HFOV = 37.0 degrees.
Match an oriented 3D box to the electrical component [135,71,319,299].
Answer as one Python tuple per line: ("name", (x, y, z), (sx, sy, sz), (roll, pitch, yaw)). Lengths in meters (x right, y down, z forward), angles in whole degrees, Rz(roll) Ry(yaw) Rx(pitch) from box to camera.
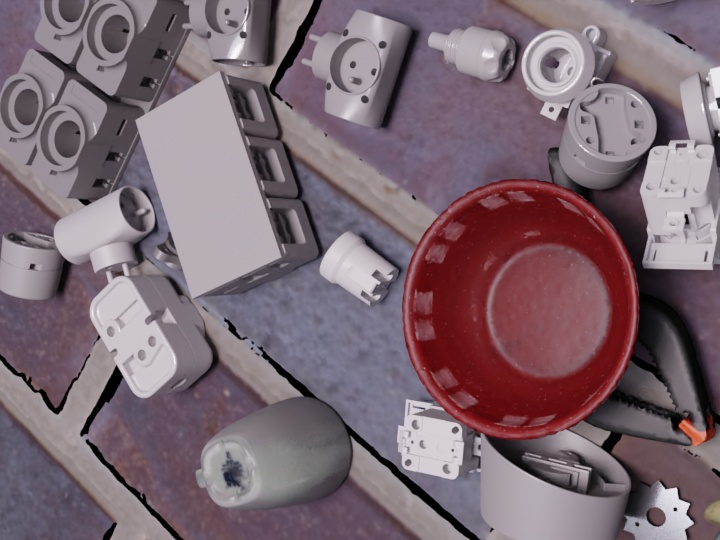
("electrical component", (-0.101, -0.064, 0.834), (0.089, 0.062, 0.150), (-24, 80, 27))

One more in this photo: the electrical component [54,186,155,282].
("electrical component", (-0.211, -0.020, 0.907), (0.077, 0.043, 0.079), (-22, 81, 28))

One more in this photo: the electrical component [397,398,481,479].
("electrical component", (0.062, 0.118, 0.748), (0.081, 0.064, 0.042), (6, 95, 28))

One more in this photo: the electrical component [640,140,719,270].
("electrical component", (0.200, -0.041, 0.660), (0.042, 0.063, 0.081), (2, 51, 28))

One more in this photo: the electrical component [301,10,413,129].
("electrical component", (-0.009, -0.152, 0.791), (0.079, 0.044, 0.077), (24, 102, 27))

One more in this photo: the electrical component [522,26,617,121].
("electrical component", (0.135, -0.131, 0.705), (0.048, 0.055, 0.066), (32, 106, 25))

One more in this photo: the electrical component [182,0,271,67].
("electrical component", (-0.107, -0.201, 0.844), (0.079, 0.044, 0.077), (6, 95, 28))

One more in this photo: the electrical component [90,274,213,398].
("electrical component", (-0.166, 0.052, 0.875), (0.054, 0.059, 0.095), (-41, 73, 23))

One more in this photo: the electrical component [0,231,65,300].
("electrical component", (-0.289, -0.004, 0.945), (0.055, 0.055, 0.047), (20, 105, 27))

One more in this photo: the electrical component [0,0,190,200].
("electrical component", (-0.228, -0.164, 0.903), (0.105, 0.060, 0.186), (36, 108, 23))

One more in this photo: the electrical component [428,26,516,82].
("electrical component", (0.076, -0.154, 0.750), (0.061, 0.035, 0.035), (23, 102, 29))

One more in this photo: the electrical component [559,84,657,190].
("electrical component", (0.156, -0.083, 0.689), (0.055, 0.047, 0.055), (0, 69, -1))

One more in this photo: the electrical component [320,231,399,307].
("electrical component", (0.000, 0.000, 0.794), (0.046, 0.040, 0.040), (36, 108, 17))

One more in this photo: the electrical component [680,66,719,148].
("electrical component", (0.229, -0.102, 0.661), (0.055, 0.048, 0.066), (-11, 86, 21))

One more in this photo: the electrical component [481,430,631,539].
("electrical component", (0.124, 0.137, 0.696), (0.099, 0.099, 0.064), (11, 103, 28))

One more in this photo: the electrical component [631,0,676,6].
("electrical component", (0.196, -0.198, 0.658), (0.080, 0.080, 0.051), (-15, 90, 28))
